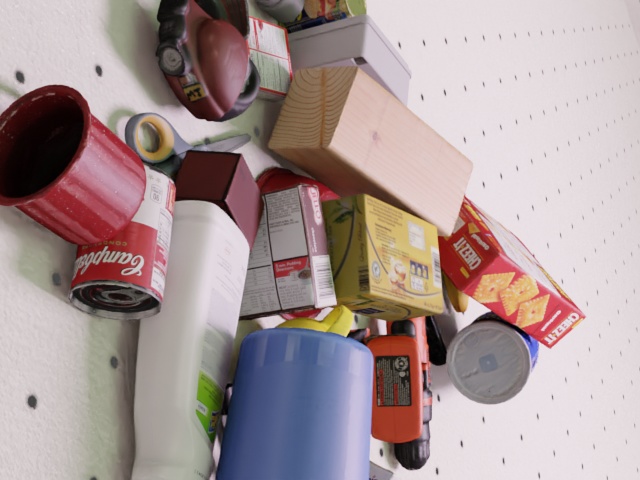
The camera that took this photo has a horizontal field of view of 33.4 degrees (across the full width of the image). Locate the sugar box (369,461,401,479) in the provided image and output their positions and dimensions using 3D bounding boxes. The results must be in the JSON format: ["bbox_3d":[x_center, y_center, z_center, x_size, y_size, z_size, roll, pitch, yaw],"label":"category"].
[{"bbox_3d":[0.026,0.293,0.955,0.176,0.048,0.093,-59,140,-18],"label":"sugar box"}]

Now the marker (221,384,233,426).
[{"bbox_3d":[-0.069,0.179,0.924,0.020,0.020,0.121,-30,107,-60],"label":"marker"}]

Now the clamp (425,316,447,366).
[{"bbox_3d":[0.114,0.086,1.273,0.120,0.039,0.171,-39,115,-72],"label":"clamp"}]

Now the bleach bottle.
[{"bbox_3d":[-0.108,0.102,0.829,0.102,0.068,0.251,54,37,-58],"label":"bleach bottle"}]

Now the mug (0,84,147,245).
[{"bbox_3d":[-0.178,-0.057,0.748,0.081,0.093,0.117,45,17,-53],"label":"mug"}]

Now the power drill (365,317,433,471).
[{"bbox_3d":[0.087,0.165,1.134,0.187,0.057,0.184,13,72,-81],"label":"power drill"}]

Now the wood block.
[{"bbox_3d":[0.058,-0.088,1.099,0.205,0.090,0.091,33,71,-41],"label":"wood block"}]

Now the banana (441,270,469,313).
[{"bbox_3d":[0.156,0.006,1.389,0.069,0.037,0.197,-54,128,-31],"label":"banana"}]

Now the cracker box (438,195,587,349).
[{"bbox_3d":[0.210,0.029,1.302,0.213,0.072,0.164,32,18,-43],"label":"cracker box"}]

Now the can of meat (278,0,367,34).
[{"bbox_3d":[0.000,-0.270,1.146,0.057,0.084,0.102,2,79,-61],"label":"can of meat"}]

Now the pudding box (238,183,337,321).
[{"bbox_3d":[-0.039,0.012,0.966,0.039,0.090,0.113,0,81,-60],"label":"pudding box"}]

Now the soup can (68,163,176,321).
[{"bbox_3d":[-0.146,0.001,0.796,0.068,0.069,0.102,39,47,-50],"label":"soup can"}]

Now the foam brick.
[{"bbox_3d":[-0.086,-0.033,0.913,0.078,0.051,0.053,68,31,-53],"label":"foam brick"}]

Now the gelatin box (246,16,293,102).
[{"bbox_3d":[-0.062,-0.179,1.058,0.089,0.030,0.073,0,82,-62],"label":"gelatin box"}]

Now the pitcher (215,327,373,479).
[{"bbox_3d":[-0.026,0.199,0.837,0.144,0.149,0.243,32,60,-55],"label":"pitcher"}]

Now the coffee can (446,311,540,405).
[{"bbox_3d":[0.222,0.146,1.356,0.140,0.103,0.103,-7,87,-74],"label":"coffee can"}]

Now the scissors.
[{"bbox_3d":[-0.115,-0.089,0.937,0.201,0.016,0.096,-55,133,-53],"label":"scissors"}]

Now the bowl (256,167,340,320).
[{"bbox_3d":[-0.007,0.001,1.067,0.161,0.055,0.162,30,55,-55],"label":"bowl"}]

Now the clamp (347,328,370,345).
[{"bbox_3d":[0.017,0.180,1.064,0.164,0.036,0.209,63,35,-31],"label":"clamp"}]
